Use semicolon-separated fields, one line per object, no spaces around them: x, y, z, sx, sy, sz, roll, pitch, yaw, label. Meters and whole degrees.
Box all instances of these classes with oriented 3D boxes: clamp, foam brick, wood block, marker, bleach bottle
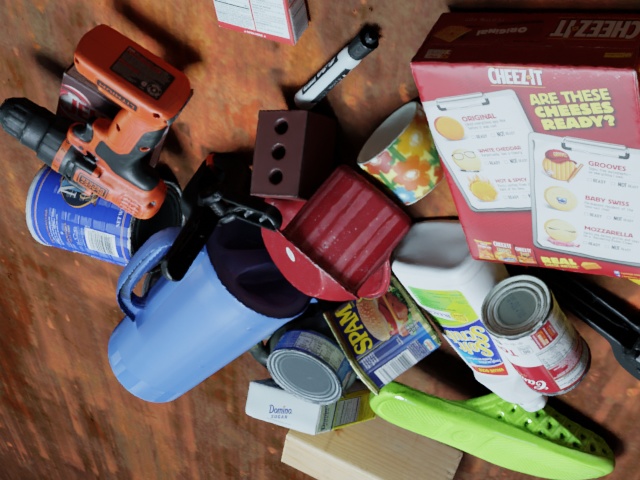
0.281;0.090;0.954;0.165;0.036;0.209;27;165;49;clamp
-0.023;-0.074;0.939;0.053;0.078;0.051;4;177;33;foam brick
-0.104;-0.026;1.011;0.039;0.120;0.171;65;179;-29;clamp
0.065;0.274;1.353;0.206;0.090;0.090;25;148;9;wood block
0.013;-0.141;0.884;0.020;0.020;0.121;38;148;-12;marker
0.166;0.086;1.034;0.103;0.068;0.250;5;143;45;bleach bottle

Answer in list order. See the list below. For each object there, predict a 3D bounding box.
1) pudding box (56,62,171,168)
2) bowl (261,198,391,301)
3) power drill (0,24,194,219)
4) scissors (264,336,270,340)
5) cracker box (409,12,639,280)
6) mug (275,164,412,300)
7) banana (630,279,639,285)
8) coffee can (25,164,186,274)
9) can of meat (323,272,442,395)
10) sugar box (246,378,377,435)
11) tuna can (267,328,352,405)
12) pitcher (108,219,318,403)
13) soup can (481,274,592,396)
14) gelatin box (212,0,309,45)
-0.208;-0.122;1.071;0.113;0.039;0.090;30;146;-2;pudding box
-0.007;0.001;1.013;0.162;0.055;0.162;42;152;28;bowl
-0.209;-0.116;1.002;0.184;0.057;0.188;31;144;-6;power drill
-0.014;0.105;1.251;0.202;0.016;0.096;12;142;26;scissors
0.178;-0.068;0.802;0.164;0.072;0.213;7;141;31;cracker box
0.029;-0.005;0.909;0.093;0.081;0.117;41;-179;40;mug
0.286;0.036;0.891;0.197;0.037;0.070;34;148;-6;banana
-0.232;-0.029;1.162;0.140;0.102;0.103;14;145;25;coffee can
0.063;0.089;1.055;0.057;0.084;0.102;50;-174;-39;can of meat
-0.005;0.187;1.240;0.093;0.048;0.176;12;-175;26;sugar box
-0.010;0.132;1.118;0.086;0.033;0.086;19;140;16;tuna can
-0.134;0.074;1.131;0.149;0.144;0.243;53;129;4;pitcher
0.193;0.085;0.953;0.069;0.068;0.102;2;146;38;soup can
-0.051;-0.202;0.841;0.073;0.030;0.089;18;146;22;gelatin box
